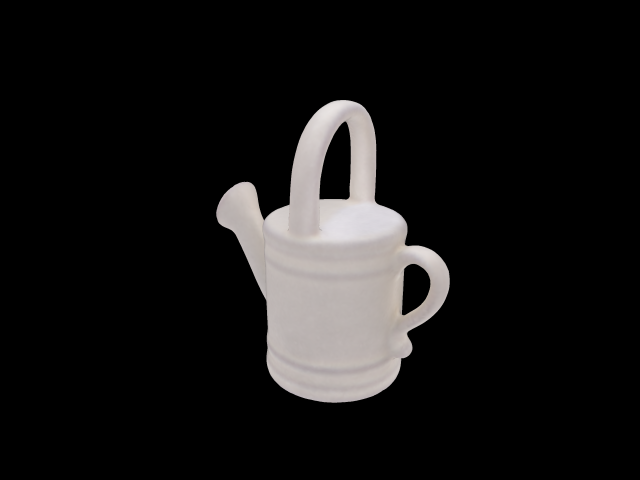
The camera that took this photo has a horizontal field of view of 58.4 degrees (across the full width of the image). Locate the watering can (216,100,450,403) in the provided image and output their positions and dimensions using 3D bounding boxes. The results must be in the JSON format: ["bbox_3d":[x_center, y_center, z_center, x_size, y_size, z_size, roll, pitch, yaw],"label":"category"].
[{"bbox_3d":[0.003,0.002,0.398,0.172,0.194,0.101,4,21,10],"label":"watering can"}]
